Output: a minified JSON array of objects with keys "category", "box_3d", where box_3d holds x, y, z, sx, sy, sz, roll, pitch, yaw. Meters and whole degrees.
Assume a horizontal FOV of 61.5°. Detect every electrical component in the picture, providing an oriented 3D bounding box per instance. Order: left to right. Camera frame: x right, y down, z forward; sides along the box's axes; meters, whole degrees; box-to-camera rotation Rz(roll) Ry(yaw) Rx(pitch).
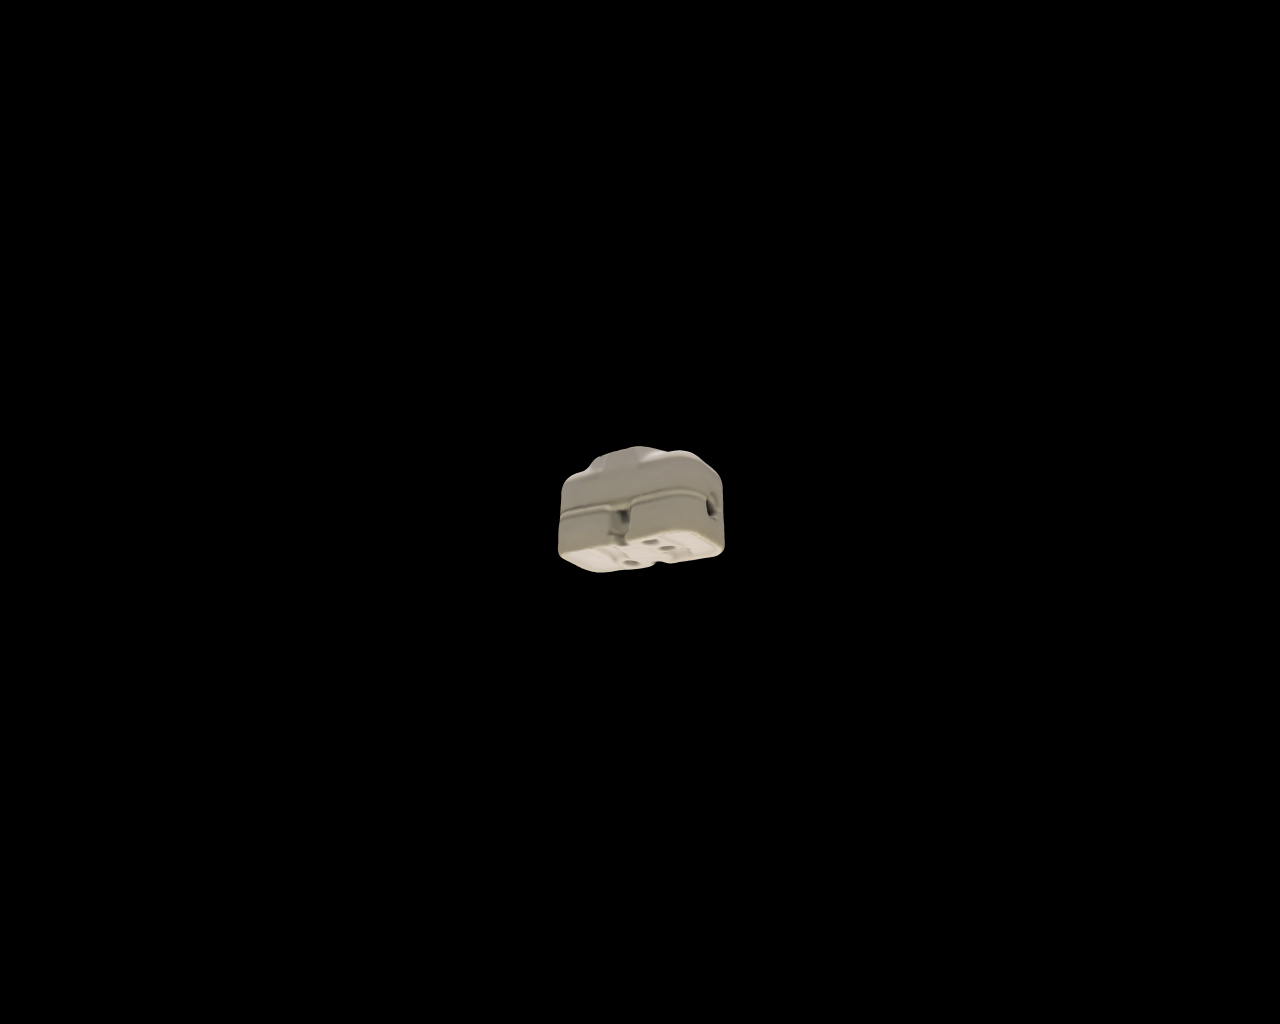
[{"category":"electrical component","box_3d":[0.001,-0.003,0.650,0.095,0.059,0.053,-11,-23,27]}]
